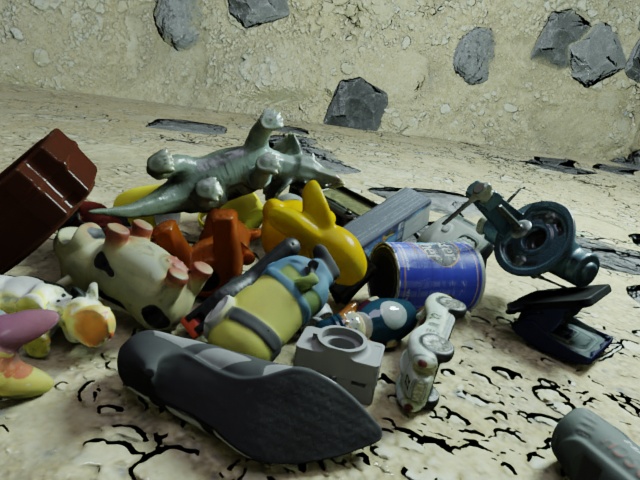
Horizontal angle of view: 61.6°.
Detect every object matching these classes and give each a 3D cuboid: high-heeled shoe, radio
[{"bbox_3d":[-0.074,0.147,0.517,0.249,0.086,0.145,22,-13,-10],"label":"high-heeled shoe"},{"bbox_3d":[0.035,-0.052,1.079,0.131,0.073,0.230,-4,23,-33],"label":"radio"}]

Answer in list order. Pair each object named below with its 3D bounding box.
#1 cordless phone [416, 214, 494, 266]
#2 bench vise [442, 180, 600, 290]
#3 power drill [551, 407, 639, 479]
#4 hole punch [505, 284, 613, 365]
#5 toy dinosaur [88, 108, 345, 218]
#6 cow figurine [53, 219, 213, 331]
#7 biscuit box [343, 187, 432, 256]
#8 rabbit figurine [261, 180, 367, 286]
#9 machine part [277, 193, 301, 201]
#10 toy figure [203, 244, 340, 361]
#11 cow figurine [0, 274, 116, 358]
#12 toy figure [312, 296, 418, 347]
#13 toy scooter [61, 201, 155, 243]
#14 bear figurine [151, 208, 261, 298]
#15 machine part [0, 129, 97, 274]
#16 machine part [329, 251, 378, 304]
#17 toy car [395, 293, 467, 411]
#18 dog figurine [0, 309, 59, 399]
[{"bbox_3d":[0.195,0.014,0.952,0.184,0.088,0.147,-4,23,-21],"label":"cordless phone"},{"bbox_3d":[0.284,-0.022,0.788,0.240,0.129,0.224,33,15,-32],"label":"bench vise"},{"bbox_3d":[0.331,0.219,0.443,0.207,0.085,0.232,-9,22,-23],"label":"power drill"},{"bbox_3d":[0.337,0.114,0.747,0.116,0.092,0.142,-7,6,45],"label":"hole punch"},{"bbox_3d":[-0.164,-0.100,0.889,0.405,0.131,0.192,-17,-13,-15],"label":"toy dinosaur"},{"bbox_3d":[-0.240,0.042,0.650,0.195,0.127,0.085,30,14,13],"label":"cow figurine"},{"bbox_3d":[0.106,-0.019,0.932,0.203,0.059,0.063,-31,49,-32],"label":"biscuit box"},{"bbox_3d":[-0.002,-0.002,0.743,0.122,0.162,0.173,-36,37,-18],"label":"rabbit figurine"},{"bbox_3d":[-0.043,-0.024,0.964,0.079,0.079,0.243,3,19,-15],"label":"machine part"},{"bbox_3d":[-0.048,0.075,0.603,0.180,0.082,0.089,-32,45,-33],"label":"toy figure"},{"bbox_3d":[-0.298,0.077,0.588,0.167,0.068,0.098,9,13,-1],"label":"cow figurine"},{"bbox_3d":[0.055,0.104,0.660,0.154,0.057,0.064,-6,37,-40],"label":"toy figure"},{"bbox_3d":[-0.316,-0.006,0.800,0.135,0.075,0.184,-1,25,-28],"label":"toy scooter"},{"bbox_3d":[-0.152,-0.003,0.785,0.120,0.131,0.196,-10,25,5],"label":"bear figurine"},{"bbox_3d":[-0.394,-0.044,0.702,0.201,0.087,0.202,-40,26,-1],"label":"machine part"},{"bbox_3d":[0.037,0.047,0.800,0.039,0.084,0.139,40,2,-20],"label":"machine part"},{"bbox_3d":[0.127,0.122,0.622,0.056,0.073,0.202,18,21,16],"label":"toy car"},{"bbox_3d":[-0.306,0.118,0.408,0.219,0.108,0.192,-8,24,-45],"label":"dog figurine"}]
